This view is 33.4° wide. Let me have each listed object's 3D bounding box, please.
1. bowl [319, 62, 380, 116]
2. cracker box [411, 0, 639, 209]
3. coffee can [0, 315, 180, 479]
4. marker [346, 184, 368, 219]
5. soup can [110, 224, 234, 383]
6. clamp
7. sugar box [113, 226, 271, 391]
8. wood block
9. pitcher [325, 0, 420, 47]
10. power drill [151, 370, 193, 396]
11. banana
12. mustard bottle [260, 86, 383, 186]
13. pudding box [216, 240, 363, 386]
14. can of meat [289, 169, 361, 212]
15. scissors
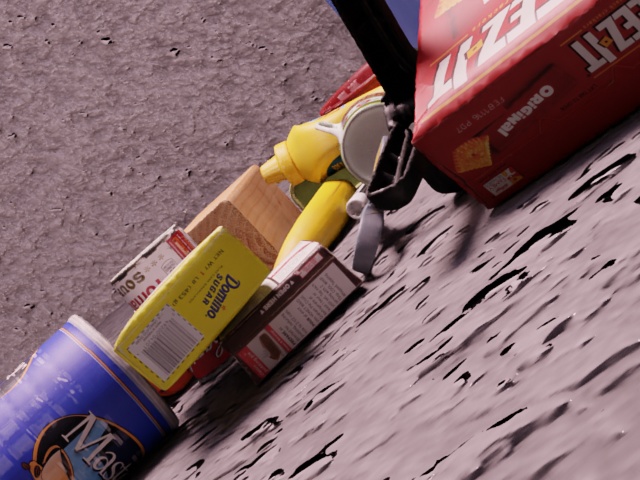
[{"bbox_3d":[0.077,-0.159,1.059,0.162,0.055,0.162,-41,11,9],"label":"bowl"},{"bbox_3d":[0.129,-0.145,0.581,0.164,0.072,0.213,-38,29,35],"label":"cracker box"},{"bbox_3d":[-0.177,0.133,0.695,0.140,0.103,0.103,-44,7,-17],"label":"coffee can"},{"bbox_3d":[0.050,-0.051,0.939,0.020,0.020,0.121,-38,8,31],"label":"marker"},{"bbox_3d":[-0.098,0.047,0.799,0.068,0.102,0.068,-41,7,6],"label":"soup can"},{"bbox_3d":[0.057,-0.070,0.628,0.036,0.164,0.209,-19,-24,22],"label":"clamp"},{"bbox_3d":[-0.084,0.044,0.676,0.093,0.048,0.176,-48,2,-8],"label":"sugar box"},{"bbox_3d":[-0.076,0.002,1.011,0.091,0.090,0.206,-41,7,11],"label":"wood block"},{"bbox_3d":[0.075,-0.209,0.848,0.145,0.243,0.149,-44,0,-4],"label":"pitcher"},{"bbox_3d":[-0.188,0.142,0.897,0.187,0.057,0.184,-43,7,-10],"label":"power drill"},{"bbox_3d":[0.003,-0.015,0.925,0.070,0.037,0.197,-61,-2,19],"label":"banana"},{"bbox_3d":[0.034,-0.099,0.963,0.192,0.058,0.096,-25,-1,10],"label":"mustard bottle"},{"bbox_3d":[-0.024,0.043,0.683,0.090,0.039,0.113,-45,4,-5],"label":"pudding box"},{"bbox_3d":[0.018,-0.075,1.117,0.102,0.057,0.084,-40,9,17],"label":"can of meat"},{"bbox_3d":[0.040,-0.032,0.728,0.201,0.016,0.096,-71,-5,-75],"label":"scissors"}]
